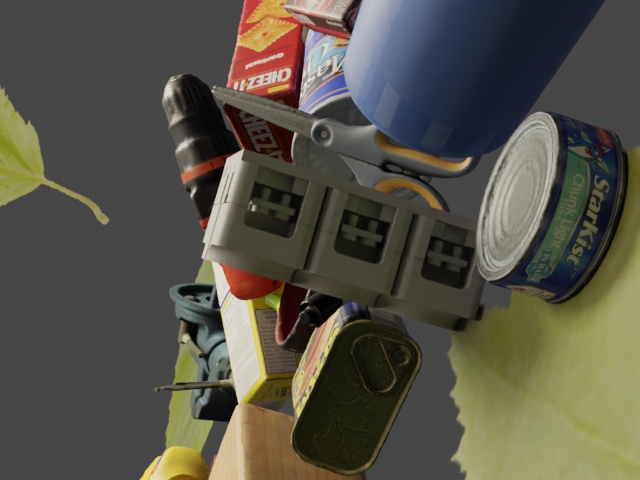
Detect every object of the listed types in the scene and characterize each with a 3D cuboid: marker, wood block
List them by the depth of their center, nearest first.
[{"bbox_3d":[-0.020,0.194,0.649,0.206,0.090,0.090,-105,34,-71],"label":"wood block"},{"bbox_3d":[0.029,0.021,0.685,0.120,0.020,0.020,-35,-17,-40],"label":"marker"}]

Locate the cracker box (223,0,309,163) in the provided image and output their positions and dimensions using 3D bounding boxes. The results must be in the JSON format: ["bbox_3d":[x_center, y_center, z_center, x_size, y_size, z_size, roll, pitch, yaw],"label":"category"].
[{"bbox_3d":[-0.017,-0.128,0.952,0.213,0.072,0.164,-84,-24,-45],"label":"cracker box"}]

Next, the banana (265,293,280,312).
[{"bbox_3d":[0.003,0.017,0.892,0.070,0.037,0.198,53,133,23],"label":"banana"}]

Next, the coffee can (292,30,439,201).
[{"bbox_3d":[0.035,-0.104,0.793,0.140,0.102,0.103,-85,16,-48],"label":"coffee can"}]

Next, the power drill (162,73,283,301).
[{"bbox_3d":[-0.080,-0.037,0.895,0.187,0.057,0.184,94,156,-87],"label":"power drill"}]

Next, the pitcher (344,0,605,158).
[{"bbox_3d":[0.092,-0.166,0.537,0.149,0.145,0.243,-62,-2,-43],"label":"pitcher"}]

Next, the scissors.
[{"bbox_3d":[0.012,-0.051,0.708,0.016,0.202,0.096,-24,-63,-55],"label":"scissors"}]

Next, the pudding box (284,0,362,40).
[{"bbox_3d":[0.033,-0.196,0.752,0.113,0.039,0.090,-56,34,-2],"label":"pudding box"}]

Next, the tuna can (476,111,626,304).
[{"bbox_3d":[0.105,-0.016,0.498,0.086,0.033,0.086,-164,90,-79],"label":"tuna can"}]

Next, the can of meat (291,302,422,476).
[{"bbox_3d":[0.020,0.087,0.696,0.084,0.057,0.102,-102,34,-74],"label":"can of meat"}]

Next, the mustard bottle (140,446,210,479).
[{"bbox_3d":[-0.131,0.233,0.943,0.192,0.058,0.096,131,152,-67],"label":"mustard bottle"}]

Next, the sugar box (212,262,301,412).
[{"bbox_3d":[-0.062,0.069,1.023,0.093,0.048,0.176,125,140,-55],"label":"sugar box"}]

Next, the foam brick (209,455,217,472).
[{"bbox_3d":[-0.080,0.244,0.972,0.078,0.051,0.053,-99,27,-66],"label":"foam brick"}]
